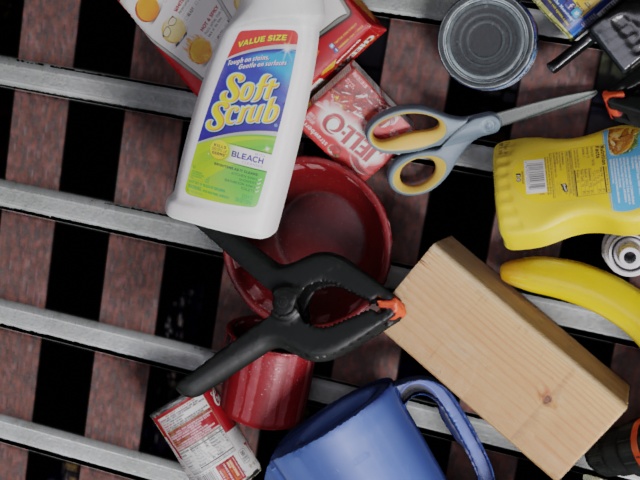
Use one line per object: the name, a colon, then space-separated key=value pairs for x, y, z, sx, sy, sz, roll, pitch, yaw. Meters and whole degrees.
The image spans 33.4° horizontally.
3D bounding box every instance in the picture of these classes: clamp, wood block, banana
clamp: x=0.318 y=-0.118 z=0.856 sx=0.172 sy=0.120 sz=0.039 roll=-19 pitch=133 yaw=21
clamp: x=-0.031 y=0.067 z=0.923 sx=0.210 sy=0.036 sz=0.164 roll=7 pitch=80 yaw=23
wood block: x=0.157 y=0.099 z=0.929 sx=0.206 sy=0.090 sz=0.091 roll=41 pitch=105 yaw=10
banana: x=0.250 y=0.066 z=0.921 sx=0.198 sy=0.037 sz=0.069 roll=40 pitch=84 yaw=10

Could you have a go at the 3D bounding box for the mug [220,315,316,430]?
mug: x=-0.056 y=0.121 z=1.006 sx=0.117 sy=0.093 sz=0.081 roll=26 pitch=112 yaw=43

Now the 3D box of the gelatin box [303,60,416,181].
gelatin box: x=0.033 y=-0.104 z=0.956 sx=0.073 sy=0.030 sz=0.089 roll=-40 pitch=112 yaw=16

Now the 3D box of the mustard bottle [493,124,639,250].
mustard bottle: x=0.245 y=-0.049 z=0.894 sx=0.192 sy=0.058 sz=0.096 roll=-7 pitch=60 yaw=16

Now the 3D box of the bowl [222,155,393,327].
bowl: x=-0.006 y=0.001 z=0.985 sx=0.162 sy=0.055 sz=0.162 roll=2 pitch=98 yaw=16

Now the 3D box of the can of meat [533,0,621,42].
can of meat: x=0.211 y=-0.229 z=0.890 sx=0.084 sy=0.057 sz=0.102 roll=-41 pitch=84 yaw=19

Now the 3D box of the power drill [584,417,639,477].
power drill: x=0.315 y=0.229 z=0.875 sx=0.185 sy=0.057 sz=0.187 roll=-32 pitch=82 yaw=57

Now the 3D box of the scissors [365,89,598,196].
scissors: x=0.141 y=-0.086 z=0.944 sx=0.201 sy=0.016 sz=0.096 roll=-2 pitch=122 yaw=-1

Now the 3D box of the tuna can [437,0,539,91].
tuna can: x=0.146 y=-0.173 z=0.928 sx=0.086 sy=0.033 sz=0.086 roll=2 pitch=98 yaw=16

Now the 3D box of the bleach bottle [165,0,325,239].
bleach bottle: x=-0.058 y=-0.133 z=0.902 sx=0.102 sy=0.068 sz=0.251 roll=14 pitch=103 yaw=7

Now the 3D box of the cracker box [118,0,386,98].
cracker box: x=-0.071 y=-0.216 z=0.968 sx=0.164 sy=0.072 sz=0.214 roll=-41 pitch=84 yaw=17

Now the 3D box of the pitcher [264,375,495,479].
pitcher: x=0.078 y=0.250 z=0.961 sx=0.149 sy=0.144 sz=0.243 roll=-32 pitch=91 yaw=48

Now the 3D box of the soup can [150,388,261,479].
soup can: x=-0.110 y=0.196 z=1.036 sx=0.069 sy=0.068 sz=0.102 roll=-32 pitch=88 yaw=18
